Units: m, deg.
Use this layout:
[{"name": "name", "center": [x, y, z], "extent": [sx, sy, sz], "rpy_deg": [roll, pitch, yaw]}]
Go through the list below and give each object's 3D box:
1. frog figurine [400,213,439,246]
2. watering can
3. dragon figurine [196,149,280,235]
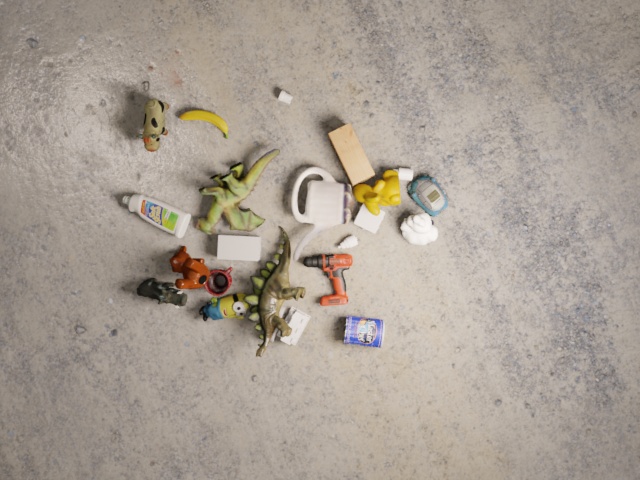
[{"name": "frog figurine", "center": [0.358, -0.037, 1.838], "extent": [0.137, 0.160, 0.122], "rpy_deg": [25, 94, 1]}, {"name": "watering can", "center": [0.006, -0.094, 1.866], "extent": [0.224, 0.103, 0.350], "rpy_deg": [3, 82, 1]}, {"name": "dragon figurine", "center": [-0.288, -0.149, 1.899], "extent": [0.410, 0.124, 0.240], "rpy_deg": [-25, 107, 3]}]
